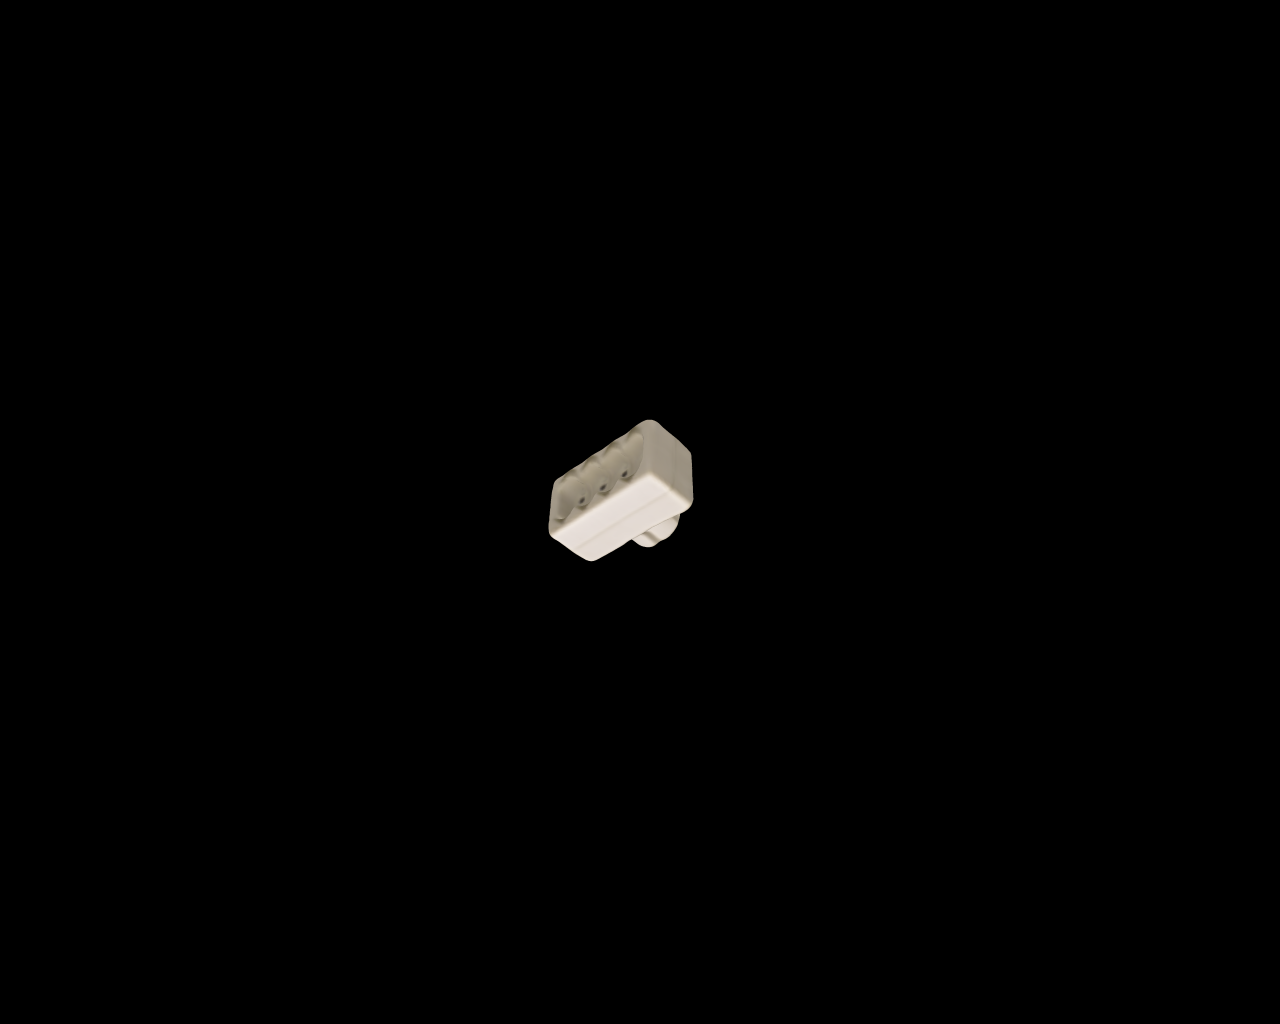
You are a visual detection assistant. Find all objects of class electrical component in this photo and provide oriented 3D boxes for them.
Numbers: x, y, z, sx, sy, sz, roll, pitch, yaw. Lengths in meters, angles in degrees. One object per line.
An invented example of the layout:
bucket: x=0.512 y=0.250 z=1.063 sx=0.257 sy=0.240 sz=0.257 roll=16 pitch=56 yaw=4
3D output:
electrical component: x=0.001 y=-0.003 z=0.650 sx=0.083 sy=0.047 sz=0.075 roll=-31 pitch=-50 yaw=30
